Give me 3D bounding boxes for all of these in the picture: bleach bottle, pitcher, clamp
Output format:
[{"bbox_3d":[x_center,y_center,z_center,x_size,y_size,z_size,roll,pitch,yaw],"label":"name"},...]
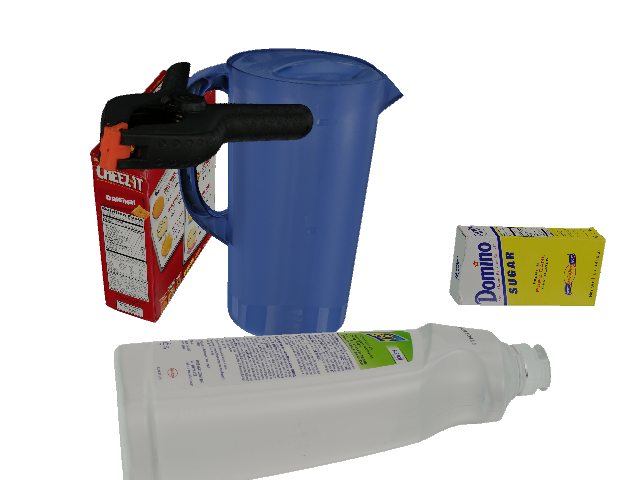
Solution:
[{"bbox_3d":[0.012,0.089,0.608,0.250,0.068,0.102,-4,20,-11],"label":"bleach bottle"},{"bbox_3d":[-0.032,-0.040,0.924,0.149,0.243,0.144,19,25,32],"label":"pitcher"},{"bbox_3d":[-0.097,-0.085,0.720,0.120,0.039,0.171,21,24,31],"label":"clamp"}]

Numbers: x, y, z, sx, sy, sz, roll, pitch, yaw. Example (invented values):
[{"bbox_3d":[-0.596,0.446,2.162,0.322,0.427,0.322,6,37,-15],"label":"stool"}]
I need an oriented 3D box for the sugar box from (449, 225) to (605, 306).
[{"bbox_3d":[0.251,0.032,1.300,0.176,0.093,0.048,-1,21,-10],"label":"sugar box"}]

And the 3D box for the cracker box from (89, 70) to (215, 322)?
[{"bbox_3d":[-0.173,-0.047,1.135,0.072,0.214,0.164,16,43,12],"label":"cracker box"}]
